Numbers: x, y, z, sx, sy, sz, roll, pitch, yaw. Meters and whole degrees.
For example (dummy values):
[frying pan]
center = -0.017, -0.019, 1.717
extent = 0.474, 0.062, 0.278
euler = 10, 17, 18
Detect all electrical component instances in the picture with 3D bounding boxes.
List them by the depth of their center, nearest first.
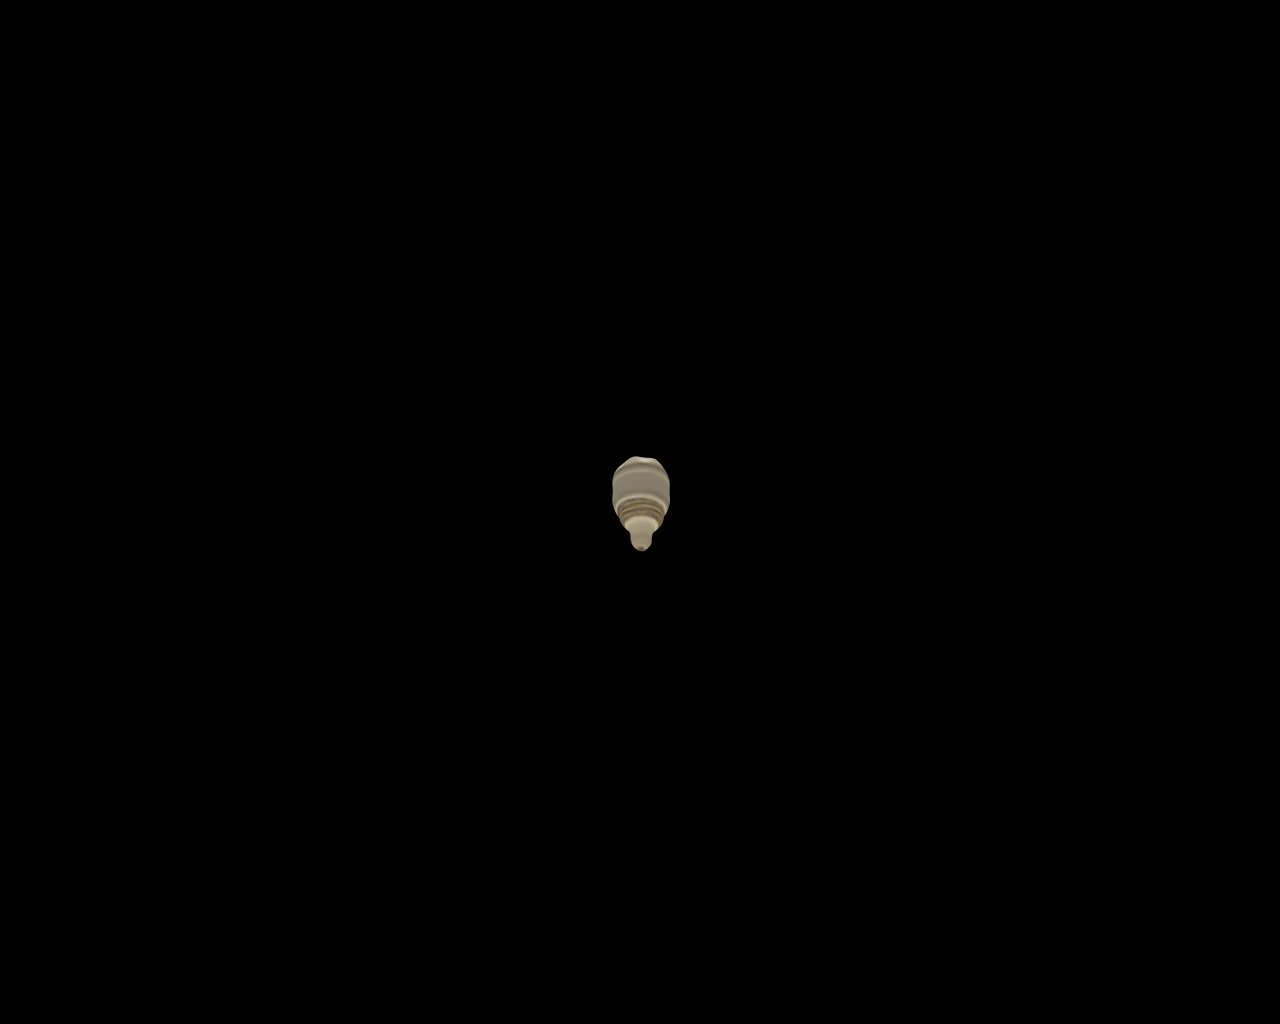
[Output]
[electrical component]
center = 0.001, -0.003, 0.650
extent = 0.035, 0.061, 0.035
euler = 0, -35, 0
